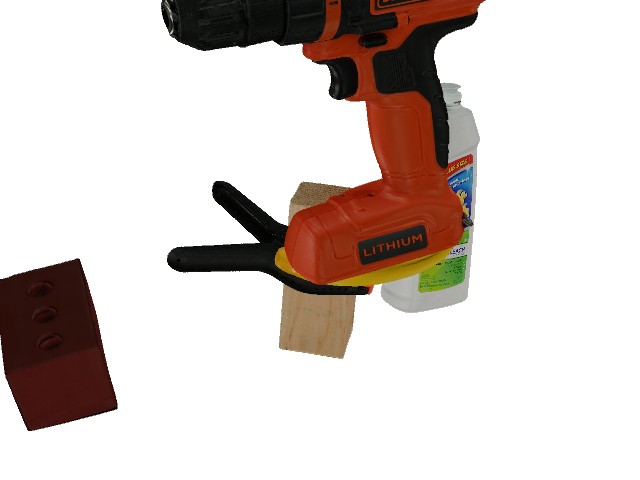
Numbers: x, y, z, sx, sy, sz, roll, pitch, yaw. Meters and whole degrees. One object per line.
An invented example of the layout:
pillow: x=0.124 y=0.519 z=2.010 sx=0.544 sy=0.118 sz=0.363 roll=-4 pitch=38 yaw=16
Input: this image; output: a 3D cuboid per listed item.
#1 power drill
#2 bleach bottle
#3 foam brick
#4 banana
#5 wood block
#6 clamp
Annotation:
power drill: x=0.013 y=-0.071 z=0.574 sx=0.184 sy=0.188 sz=0.057 roll=-14 pitch=33 yaw=-17
bleach bottle: x=0.126 y=-0.049 z=1.194 sx=0.102 sy=0.251 sz=0.068 roll=-9 pitch=24 yaw=-28
foam brick: x=-0.151 y=0.059 z=0.608 sx=0.053 sy=0.051 sz=0.078 roll=-15 pitch=42 yaw=-11
banana: x=0.054 y=0.004 z=0.862 sx=0.197 sy=0.037 sz=0.070 roll=-22 pitch=44 yaw=-40
wood block: x=0.002 y=0.038 z=1.401 sx=0.090 sy=0.206 sz=0.090 roll=8 pitch=23 yaw=7
clamp: x=-0.047 y=0.014 z=1.098 sx=0.210 sy=0.036 sz=0.164 roll=22 pitch=34 yaw=9
